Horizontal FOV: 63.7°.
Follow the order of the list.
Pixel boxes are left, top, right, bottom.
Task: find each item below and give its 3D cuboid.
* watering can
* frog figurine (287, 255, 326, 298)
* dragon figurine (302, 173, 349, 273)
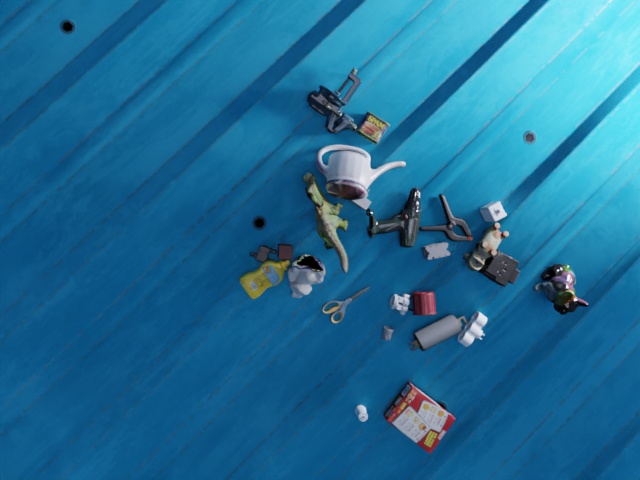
[{"bbox_3d":[0.148,-0.249,1.909,0.347,0.102,0.229,11,61,-4],"label":"watering can"},{"bbox_3d":[-0.054,0.140,1.917,0.137,0.125,0.156,2,127,-13],"label":"frog figurine"},{"bbox_3d":[0.006,-0.091,1.817,0.121,0.420,0.238,-30,133,11],"label":"dragon figurine"}]
